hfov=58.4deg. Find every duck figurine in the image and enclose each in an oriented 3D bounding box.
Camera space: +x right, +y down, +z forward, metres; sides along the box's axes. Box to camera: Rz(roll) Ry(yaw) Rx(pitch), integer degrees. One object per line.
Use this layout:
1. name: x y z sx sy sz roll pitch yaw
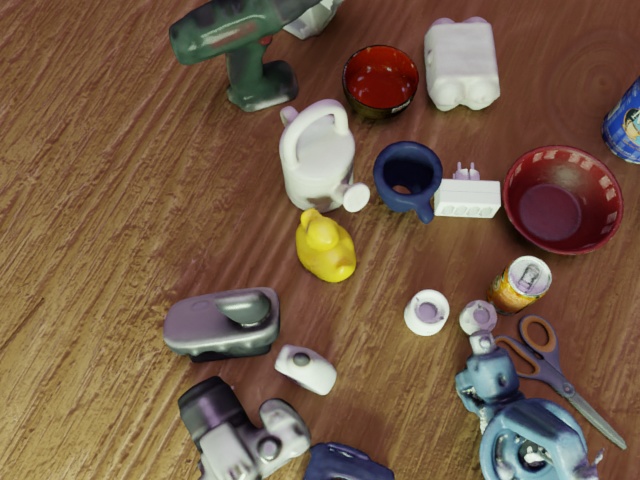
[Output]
1. duck figurine: 0.007 0.003 0.768 0.077 0.086 0.104 -32 73 -9

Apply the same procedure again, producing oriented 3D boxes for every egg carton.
1. egg carton: 0.212 -0.268 0.866 0.107 0.069 0.150 -2 71 0

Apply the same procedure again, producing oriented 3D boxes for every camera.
1. camera: -0.101 0.226 0.686 0.143 0.101 0.136 -32 73 -9

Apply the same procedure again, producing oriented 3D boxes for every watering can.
1. watering can: 0.003 -0.112 0.750 0.172 0.194 0.101 32 75 11

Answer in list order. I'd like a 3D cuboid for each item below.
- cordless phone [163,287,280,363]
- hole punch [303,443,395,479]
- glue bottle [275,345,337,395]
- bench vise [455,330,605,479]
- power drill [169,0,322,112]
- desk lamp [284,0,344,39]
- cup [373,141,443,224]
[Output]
1. cordless phone: -0.124 0.088 0.689 0.147 0.185 0.094 -11 71 -2
2. hole punch: 0.026 0.294 0.665 0.108 0.091 0.101 17 72 7
3. glue bottle: -0.020 0.148 0.673 0.078 0.173 0.037 21 73 8
4. bench vise: 0.213 0.203 0.625 0.121 0.220 0.207 -36 74 -10
5. power drill: -0.084 -0.275 0.800 0.229 0.208 0.075 -18 71 -5
6. desk lamp: -0.020 -0.399 0.839 0.203 0.213 0.118 32 75 11
7. cup: 0.122 -0.065 0.785 0.092 0.095 0.117 -21 72 -6
